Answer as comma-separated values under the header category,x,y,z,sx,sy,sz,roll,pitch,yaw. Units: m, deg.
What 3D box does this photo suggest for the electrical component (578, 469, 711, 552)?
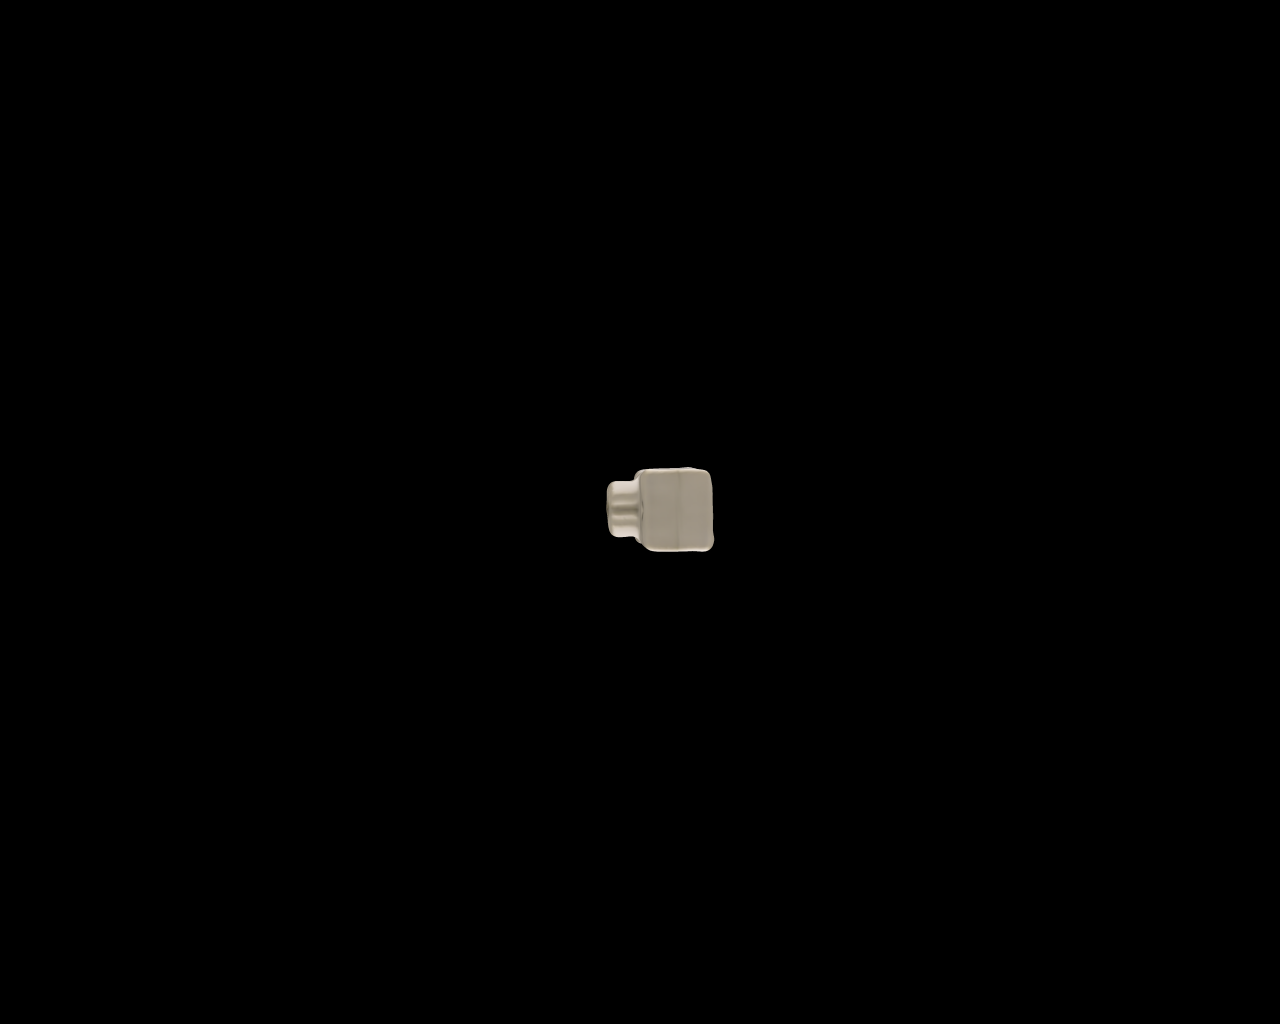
category,x,y,z,sx,sy,sz,roll,pitch,yaw
electrical component,0.001,-0.003,0.650,0.076,0.047,0.083,0,2,-4
